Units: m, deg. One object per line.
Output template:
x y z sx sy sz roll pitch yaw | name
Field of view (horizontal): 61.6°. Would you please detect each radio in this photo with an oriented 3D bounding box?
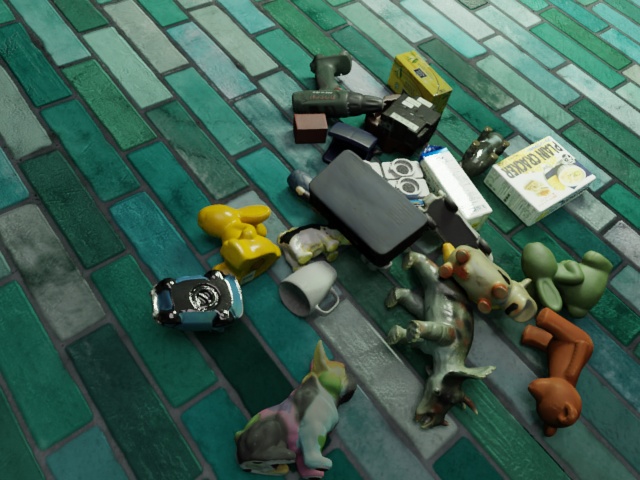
0.090 -0.063 1.079 0.131 0.073 0.230 -41 70 -15 | radio

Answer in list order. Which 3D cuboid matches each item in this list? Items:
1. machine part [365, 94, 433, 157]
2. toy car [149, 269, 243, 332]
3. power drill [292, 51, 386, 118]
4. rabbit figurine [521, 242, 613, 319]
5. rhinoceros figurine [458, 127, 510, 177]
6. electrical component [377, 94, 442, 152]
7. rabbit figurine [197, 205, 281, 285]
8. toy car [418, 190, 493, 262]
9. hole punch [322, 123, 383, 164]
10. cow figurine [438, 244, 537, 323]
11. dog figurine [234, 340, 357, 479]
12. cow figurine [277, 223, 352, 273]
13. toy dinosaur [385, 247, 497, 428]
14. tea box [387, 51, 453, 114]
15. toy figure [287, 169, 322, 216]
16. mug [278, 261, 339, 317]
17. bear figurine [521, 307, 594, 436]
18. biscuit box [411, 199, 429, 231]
0.199 -0.290 1.352 0.179 0.056 0.179 5 55 -6 | machine part
-0.226 0.124 0.975 0.162 0.103 0.109 -5 58 -24 | toy car
0.047 -0.385 1.363 0.232 0.085 0.207 -4 58 7 | power drill
0.483 0.079 1.117 0.170 0.121 0.159 29 77 -6 | rabbit figurine
0.395 -0.206 1.291 0.073 0.112 0.190 37 42 12 | rhinoceros figurine
0.220 -0.286 1.284 0.115 0.058 0.134 37 57 14 | electrical component
-0.165 -0.012 1.068 0.162 0.121 0.173 -34 67 -33 | rabbit figurine
0.286 -0.014 1.134 0.073 0.056 0.201 -39 95 7 | toy car
0.077 -0.232 1.276 0.142 0.092 0.116 22 52 10 | hole punch
0.332 0.085 1.038 0.195 0.085 0.127 41 31 9 | cow figurine
-0.036 0.279 0.905 0.192 0.108 0.219 8 51 -1 | dog figurine
-0.002 -0.003 1.121 0.167 0.068 0.098 -24 59 -26 | cow figurine
0.234 0.146 1.035 0.192 0.131 0.405 24 46 -13 | toy dinosaur
0.259 -0.404 1.413 0.068 0.098 0.170 -25 62 -24 | tea box
-0.006 -0.095 1.188 0.154 0.057 0.064 43 66 13 | toy figure
-0.007 0.093 1.047 0.110 0.080 0.107 33 49 20 | mug
0.427 0.247 0.995 0.132 0.120 0.196 28 62 14 | bear figurine
0.181 -0.052 1.173 0.203 0.062 0.059 -4 19 -11 | biscuit box
